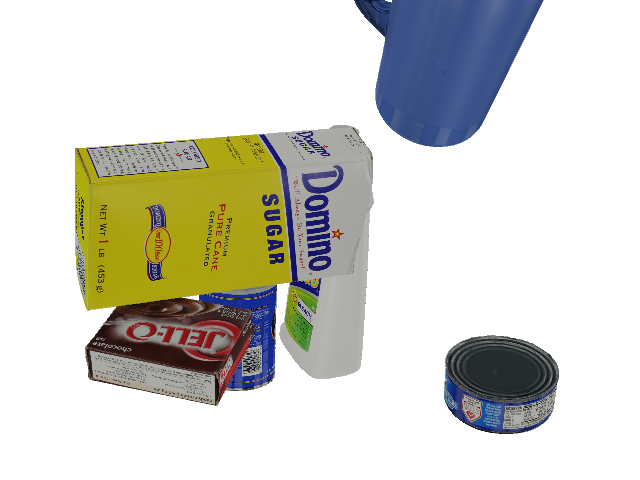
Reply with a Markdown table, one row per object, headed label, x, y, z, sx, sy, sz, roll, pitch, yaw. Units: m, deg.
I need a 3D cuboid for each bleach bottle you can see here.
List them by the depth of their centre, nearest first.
| label | x | y | z | sx | sy | sz | roll | pitch | yaw |
| --- | --- | --- | --- | --- | --- | --- | --- | --- | --- |
| bleach bottle | 0.009 | 0.006 | 1.040 | 0.068 | 0.251 | 0.103 | -8 | 30 | -22 |

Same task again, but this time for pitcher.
| label | x | y | z | sx | sy | sz | roll | pitch | yaw |
| --- | --- | --- | --- | --- | --- | --- | --- | --- | --- |
| pitcher | 0.109 | -0.198 | 0.923 | 0.144 | 0.149 | 0.243 | -17 | -29 | -19 |

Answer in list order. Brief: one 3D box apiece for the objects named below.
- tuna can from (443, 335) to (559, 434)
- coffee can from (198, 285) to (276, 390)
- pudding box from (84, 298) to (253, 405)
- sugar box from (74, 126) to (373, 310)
| label | x | y | z | sx | sy | sz | roll | pitch | yaw |
| --- | --- | --- | --- | --- | --- | --- | --- | --- | --- |
| tuna can | 0.137 | 0.110 | 0.817 | 0.086 | 0.034 | 0.086 | 0 | 28 | 0 |
| coffee can | -0.108 | 0.110 | 1.386 | 0.103 | 0.140 | 0.103 | 2 | 19 | -1 |
| pudding box | -0.121 | 0.085 | 0.867 | 0.113 | 0.039 | 0.090 | 8 | 30 | 12 |
| sugar box | -0.058 | -0.015 | 0.648 | 0.176 | 0.093 | 0.048 | -6 | 39 | -20 |
